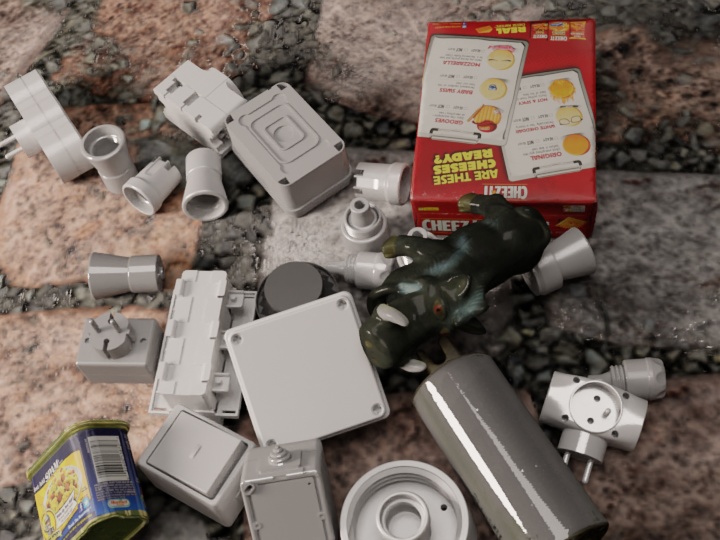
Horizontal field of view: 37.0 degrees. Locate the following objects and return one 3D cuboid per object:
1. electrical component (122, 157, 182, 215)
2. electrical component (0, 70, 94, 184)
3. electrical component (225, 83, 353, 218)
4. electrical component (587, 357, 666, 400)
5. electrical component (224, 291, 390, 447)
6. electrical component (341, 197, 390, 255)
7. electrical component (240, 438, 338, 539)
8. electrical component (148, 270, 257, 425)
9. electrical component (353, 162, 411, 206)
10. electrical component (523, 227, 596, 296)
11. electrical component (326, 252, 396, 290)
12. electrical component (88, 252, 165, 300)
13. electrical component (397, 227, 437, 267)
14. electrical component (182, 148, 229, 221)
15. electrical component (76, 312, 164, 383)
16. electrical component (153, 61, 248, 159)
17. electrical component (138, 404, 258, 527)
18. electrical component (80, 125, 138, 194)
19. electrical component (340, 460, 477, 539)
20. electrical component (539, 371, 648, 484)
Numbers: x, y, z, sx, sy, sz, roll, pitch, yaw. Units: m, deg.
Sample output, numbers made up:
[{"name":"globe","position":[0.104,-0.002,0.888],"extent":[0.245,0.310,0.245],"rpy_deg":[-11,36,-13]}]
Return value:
[{"name":"electrical component","position":[-0.202,-0.083,1.048],"extent":[0.040,0.040,0.046],"rpy_deg":[26,60,22]},{"name":"electrical component","position":[-0.331,-0.138,1.091],"extent":[0.074,0.052,0.138],"rpy_deg":[-32,60,-11]},{"name":"electrical component","position":[-0.069,-0.115,1.036],"extent":[0.078,0.057,0.113],"rpy_deg":[-34,60,-13]},{"name":"electrical component","position":[0.219,0.090,0.883],"extent":[0.061,0.035,0.035],"rpy_deg":[-4,59,8]},{"name":"electrical component","position":[-0.043,0.085,0.888],"extent":[0.109,0.056,0.108],"rpy_deg":[-18,89,-3]},{"name":"electrical component","position":[0.004,-0.042,0.978],"extent":[0.043,0.062,0.043],"rpy_deg":[-4,58,6]},{"name":"electrical component","position":[-0.055,0.173,0.834],"extent":[0.062,0.096,0.061],"rpy_deg":[-9,20,2]},{"name":"electrical component","position":[-0.138,0.065,0.934],"extent":[0.079,0.063,0.121],"rpy_deg":[1,59,9]},{"name":"electrical component","position":[0.021,-0.083,1.015],"extent":[0.046,0.040,0.040],"rpy_deg":[8,60,19]},{"name":"electrical component","position":[0.172,-0.007,0.943],"extent":[0.055,0.045,0.045],"rpy_deg":[-24,59,-6]},{"name":"electrical component","position":[0.000,0.000,0.970],"extent":[0.061,0.035,0.035],"rpy_deg":[5,60,14]},{"name":"electrical component","position":[-0.214,0.004,0.996],"extent":[0.065,0.044,0.044],"rpy_deg":[-3,59,1]},{"name":"electrical component","position":[0.054,-0.014,0.954],"extent":[0.043,0.062,0.043],"rpy_deg":[-4,59,6]},{"name":"electrical component","position":[-0.151,-0.085,1.041],"extent":[0.044,0.044,0.065],"rpy_deg":[-10,53,2]},{"name":"electrical component","position":[-0.213,0.062,0.938],"extent":[0.066,0.076,0.047],"rpy_deg":[0,59,8]},{"name":"electrical component","position":[-0.153,-0.165,1.083],"extent":[0.089,0.050,0.056],"rpy_deg":[37,71,26]},{"name":"electrical component","position":[-0.134,0.155,0.880],"extent":[0.096,0.061,0.061],"rpy_deg":[24,65,21]},{"name":"electrical component","position":[-0.241,-0.105,1.050],"extent":[0.044,0.065,0.044],"rpy_deg":[-4,57,6]},{"name":"electrical component","position":[0.035,0.199,0.829],"extent":[0.108,0.060,0.108],"rpy_deg":[-4,59,6]},{"name":"electrical component","position":[0.181,0.130,0.859],"extent":[0.077,0.044,0.079],"rpy_deg":[17,75,10]}]
